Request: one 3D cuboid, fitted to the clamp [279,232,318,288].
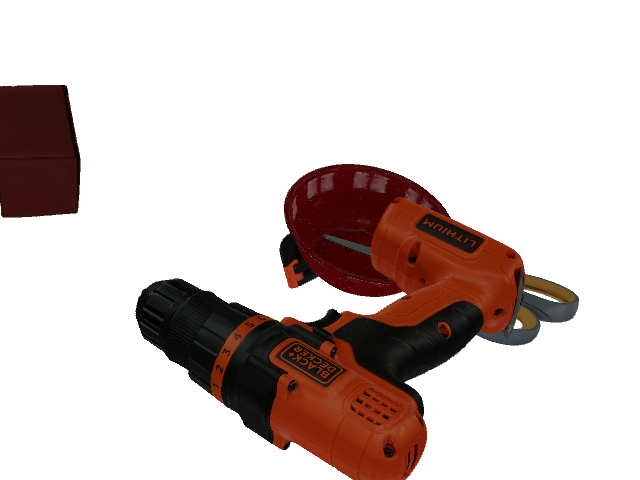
[{"bbox_3d":[0.015,-0.009,1.202,0.120,0.039,0.171,-5,37,27],"label":"clamp"}]

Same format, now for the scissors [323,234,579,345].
[{"bbox_3d":[0.081,0.034,0.767,0.202,0.016,0.096,11,27,17],"label":"scissors"}]

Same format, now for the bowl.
[{"bbox_3d":[0.041,0.001,0.988,0.162,0.055,0.162,9,41,-8],"label":"bowl"}]

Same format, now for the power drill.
[{"bbox_3d":[0.014,0.043,0.607,0.185,0.057,0.187,29,43,27],"label":"power drill"}]

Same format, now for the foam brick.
[{"bbox_3d":[-0.191,-0.060,0.713,0.051,0.053,0.078,-4,46,-18],"label":"foam brick"}]
